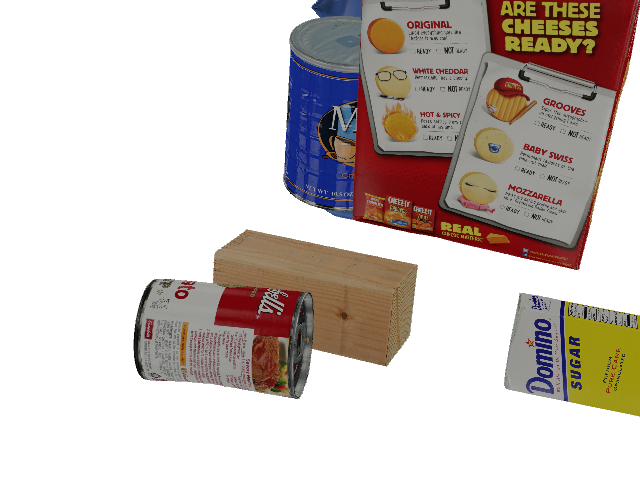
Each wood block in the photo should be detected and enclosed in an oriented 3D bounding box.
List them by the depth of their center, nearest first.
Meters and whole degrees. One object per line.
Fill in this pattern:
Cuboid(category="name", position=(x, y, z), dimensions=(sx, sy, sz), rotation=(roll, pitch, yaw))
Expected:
Cuboid(category="wood block", position=(-0.008, 0.061, 1.179), dimensions=(0.206, 0.091, 0.090), rotation=(12, 23, 19))

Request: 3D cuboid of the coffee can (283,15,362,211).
Cuboid(category="coffee can", position=(0.021, -0.112, 0.936), dimensions=(0.103, 0.140, 0.103), rotation=(3, 34, -2))

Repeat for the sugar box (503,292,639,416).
Cuboid(category="sugar box", position=(0.272, 0.114, 1.031), dimensions=(0.176, 0.093, 0.048), rotation=(9, 22, 9))

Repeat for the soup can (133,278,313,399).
Cuboid(category="soup can", position=(-0.060, 0.062, 0.681), dimensions=(0.102, 0.068, 0.068), rotation=(5, 1, 10))

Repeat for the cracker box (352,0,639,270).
Cuboid(category="cracker box", position=(0.111, -0.096, 0.696), dimensions=(0.164, 0.214, 0.072), rotation=(13, 41, 14))

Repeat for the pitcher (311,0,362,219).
Cuboid(category="pitcher", position=(0.074, -0.146, 1.148), dimensions=(0.149, 0.243, 0.144), rotation=(9, 10, 25))
